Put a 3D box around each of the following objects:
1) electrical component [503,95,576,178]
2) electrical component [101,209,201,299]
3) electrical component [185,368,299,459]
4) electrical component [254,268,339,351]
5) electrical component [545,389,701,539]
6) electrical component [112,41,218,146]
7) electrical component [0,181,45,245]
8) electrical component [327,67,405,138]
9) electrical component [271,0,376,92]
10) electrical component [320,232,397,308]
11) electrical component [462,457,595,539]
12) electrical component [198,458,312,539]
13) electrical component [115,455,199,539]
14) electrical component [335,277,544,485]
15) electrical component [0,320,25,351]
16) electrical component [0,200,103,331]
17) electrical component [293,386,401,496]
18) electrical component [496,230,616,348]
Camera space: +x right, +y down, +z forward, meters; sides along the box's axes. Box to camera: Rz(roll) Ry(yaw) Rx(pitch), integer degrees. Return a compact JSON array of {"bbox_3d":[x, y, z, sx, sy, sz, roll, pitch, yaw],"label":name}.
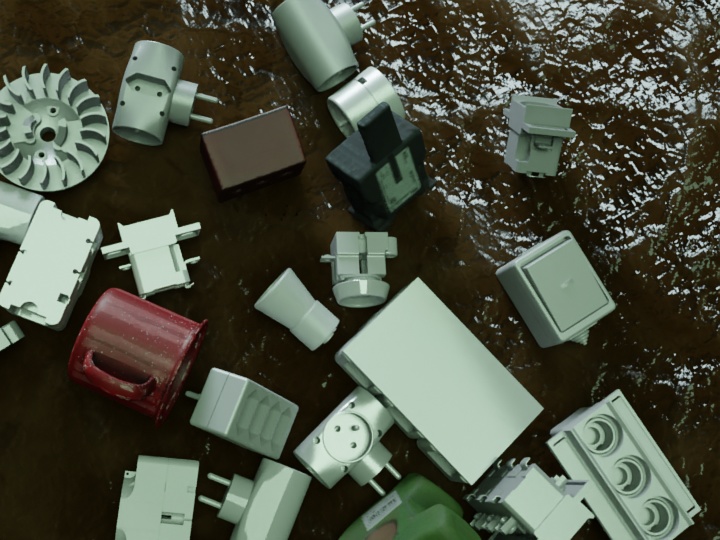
[{"bbox_3d":[0.154,-0.117,0.944,0.042,0.081,0.063,4,109,-9],"label":"electrical component"},{"bbox_3d":[-0.168,-0.011,0.883,0.081,0.042,0.063,-15,86,-12],"label":"electrical component"},{"bbox_3d":[-0.106,0.111,0.862,0.076,0.083,0.047,14,75,31],"label":"electrical component"},{"bbox_3d":[-0.050,0.036,0.898,0.065,0.044,0.044,42,76,-6],"label":"electrical component"},{"bbox_3d":[0.218,0.174,0.911,0.079,0.063,0.121,-33,88,-14],"label":"electrical component"},{"bbox_3d":[-0.160,-0.144,0.905,0.079,0.043,0.077,14,78,-8],"label":"electrical component"},{"bbox_3d":[-0.304,-0.035,0.861,0.077,0.044,0.079,20,78,-7],"label":"electrical component"},{"bbox_3d":[0.004,-0.140,0.930,0.047,0.055,0.055,-35,88,-10],"label":"electrical component"},{"bbox_3d":[-0.024,-0.208,0.941,0.079,0.043,0.077,-31,87,-14],"label":"electrical component"},{"bbox_3d":[0.000,0.000,0.910,0.066,0.048,0.055,0,73,-10],"label":"electrical component"},{"bbox_3d":[0.130,0.190,0.862,0.063,0.121,0.078,44,76,2],"label":"electrical component"},{"bbox_3d":[-0.089,0.188,0.862,0.079,0.044,0.077,23,77,-6],"label":"electrical component"},{"bbox_3d":[-0.161,0.192,0.845,0.056,0.050,0.089,8,79,-9],"label":"electrical component"},{"bbox_3d":[0.063,0.094,0.897,0.089,0.062,0.150,-44,90,-14],"label":"electrical component"},{"bbox_3d":[-0.308,0.046,0.846,0.066,0.048,0.055,-33,95,-14],"label":"electrical component"},{"bbox_3d":[-0.245,-0.002,0.860,0.050,0.056,0.089,21,78,-6],"label":"electrical component"},{"bbox_3d":[0.000,0.150,0.885,0.077,0.044,0.079,-44,91,-13],"label":"electrical component"},{"bbox_3d":[0.173,0.022,0.929,0.062,0.061,0.096,-31,87,-13],"label":"electrical component"}]
